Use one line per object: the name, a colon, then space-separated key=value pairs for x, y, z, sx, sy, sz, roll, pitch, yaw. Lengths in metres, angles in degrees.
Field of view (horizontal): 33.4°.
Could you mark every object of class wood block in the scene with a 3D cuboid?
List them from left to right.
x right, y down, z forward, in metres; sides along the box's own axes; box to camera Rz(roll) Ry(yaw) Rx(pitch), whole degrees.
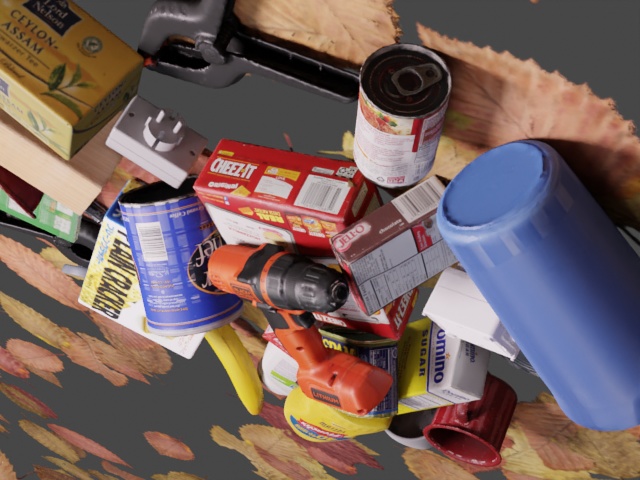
wood block: x=-0.293 y=-0.125 z=1.055 sx=0.206 sy=0.090 sz=0.090 roll=34 pitch=152 yaw=-14

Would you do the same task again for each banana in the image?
banana: x=-0.121 y=0.144 z=1.388 sx=0.198 sy=0.037 sz=0.070 roll=57 pitch=159 yaw=-7

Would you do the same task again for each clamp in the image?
clamp: x=-0.315 y=-0.016 z=1.324 sx=0.171 sy=0.039 sz=0.120 roll=27 pitch=149 yaw=-15
clamp: x=-0.082 y=-0.169 z=0.848 sx=0.210 sy=0.036 sz=0.164 roll=6 pitch=146 yaw=40

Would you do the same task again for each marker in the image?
marker: x=-0.247 y=-0.017 z=1.282 sx=0.121 sy=0.020 sz=0.020 roll=40 pitch=150 yaw=-25

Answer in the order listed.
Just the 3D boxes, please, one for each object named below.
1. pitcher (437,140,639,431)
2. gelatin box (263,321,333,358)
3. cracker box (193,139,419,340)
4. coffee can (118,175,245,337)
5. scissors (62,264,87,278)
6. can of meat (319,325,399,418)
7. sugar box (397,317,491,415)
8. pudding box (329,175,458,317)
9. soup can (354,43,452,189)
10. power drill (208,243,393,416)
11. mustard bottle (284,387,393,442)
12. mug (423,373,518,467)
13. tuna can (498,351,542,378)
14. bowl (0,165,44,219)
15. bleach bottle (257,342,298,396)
pitcher: x=0.195 y=0.033 z=0.876 sx=0.149 sy=0.145 sz=0.242 roll=-16 pitch=128 yaw=37
gelatin box: x=-0.012 y=0.090 z=1.183 sx=0.073 sy=0.089 sz=0.030 roll=39 pitch=150 yaw=-23
cracker box: x=-0.007 y=0.001 z=1.045 sx=0.164 sy=0.072 sz=0.213 roll=13 pitch=151 yaw=28
coffee can: x=-0.140 y=0.015 z=1.085 sx=0.103 sy=0.102 sz=0.140 roll=3 pitch=111 yaw=39
scissors: x=-0.248 y=0.053 z=1.375 sx=0.202 sy=0.016 sz=0.096 roll=9 pitch=176 yaw=32
can of meat: x=0.042 y=0.138 z=1.132 sx=0.057 sy=0.084 sz=0.102 roll=-5 pitch=-173 yaw=-28
sugar box: x=0.113 y=0.131 z=1.136 sx=0.048 sy=0.093 sz=0.176 roll=23 pitch=155 yaw=-19
pudding box: x=0.071 y=0.007 z=0.943 sx=0.039 sy=0.113 sz=0.090 roll=56 pitch=173 yaw=37
soup can: x=0.061 y=-0.093 z=0.821 sx=0.068 sy=0.068 sz=0.102 roll=22 pitch=153 yaw=10
power drill: x=-0.006 y=0.082 z=1.006 sx=0.185 sy=0.057 sz=0.187 roll=13 pitch=142 yaw=52
mustard bottle: x=0.009 y=0.206 z=1.279 sx=0.096 sy=0.058 sz=0.192 roll=23 pitch=157 yaw=-14
mug: x=0.173 y=0.194 z=1.210 sx=0.093 sy=0.081 sz=0.117 roll=12 pitch=150 yaw=26
tuna can: x=0.219 y=0.102 z=1.060 sx=0.086 sy=0.033 sz=0.086 roll=21 pitch=153 yaw=11
bowl: x=-0.344 y=-0.099 z=1.149 sx=0.162 sy=0.055 sz=0.162 roll=45 pitch=172 yaw=8
bleach bottle: x=-0.031 y=0.148 z=1.333 sx=0.102 sy=0.068 sz=0.251 roll=30 pitch=155 yaw=-8
